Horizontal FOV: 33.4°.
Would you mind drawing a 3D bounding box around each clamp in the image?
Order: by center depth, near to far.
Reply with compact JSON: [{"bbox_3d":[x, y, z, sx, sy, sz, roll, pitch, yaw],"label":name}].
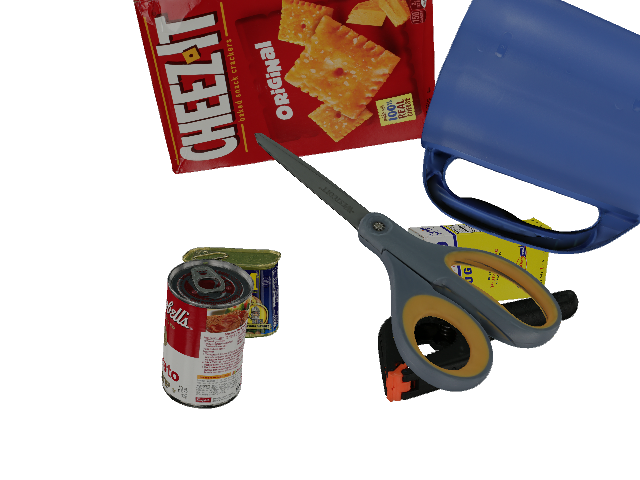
[{"bbox_3d":[0.104,0.070,0.919,0.165,0.036,0.209,20,35,33],"label":"clamp"}]

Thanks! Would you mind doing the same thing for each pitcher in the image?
[{"bbox_3d":[0.196,-0.073,0.739,0.243,0.149,0.144,24,48,10],"label":"pitcher"}]

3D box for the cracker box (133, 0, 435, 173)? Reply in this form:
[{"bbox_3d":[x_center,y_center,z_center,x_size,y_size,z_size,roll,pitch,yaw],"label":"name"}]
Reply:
[{"bbox_3d":[-0.022,-0.143,0.806,0.213,0.164,0.072,-9,44,-2],"label":"cracker box"}]

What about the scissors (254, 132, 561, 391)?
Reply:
[{"bbox_3d":[0.027,0.011,0.564,0.202,0.096,0.016,27,-38,15],"label":"scissors"}]

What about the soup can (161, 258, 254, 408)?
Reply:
[{"bbox_3d":[-0.092,0.075,0.859,0.068,0.102,0.068,6,30,-4],"label":"soup can"}]

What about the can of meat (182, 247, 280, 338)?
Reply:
[{"bbox_3d":[-0.094,0.056,1.140,0.102,0.084,0.057,3,16,9],"label":"can of meat"}]

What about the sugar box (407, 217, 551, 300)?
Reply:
[{"bbox_3d":[0.188,0.027,1.281,0.176,0.093,0.048,-6,20,-23],"label":"sugar box"}]
